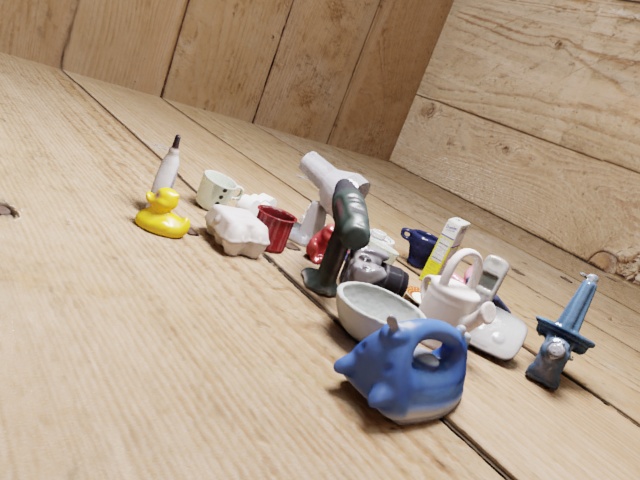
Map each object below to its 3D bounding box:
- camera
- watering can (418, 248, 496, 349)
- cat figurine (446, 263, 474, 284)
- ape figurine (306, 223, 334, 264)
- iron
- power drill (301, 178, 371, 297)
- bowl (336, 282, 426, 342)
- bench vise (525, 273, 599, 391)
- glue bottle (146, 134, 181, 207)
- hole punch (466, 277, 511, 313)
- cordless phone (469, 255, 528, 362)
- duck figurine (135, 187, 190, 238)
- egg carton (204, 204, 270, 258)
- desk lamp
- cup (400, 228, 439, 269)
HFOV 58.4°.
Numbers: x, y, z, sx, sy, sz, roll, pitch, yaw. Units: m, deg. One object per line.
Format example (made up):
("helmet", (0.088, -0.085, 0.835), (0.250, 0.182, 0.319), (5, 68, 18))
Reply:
("camera", (0.121, 0.074, 1.199), (0.137, 0.101, 0.143), (19, 15, -8))
("watering can", (0.257, 0.110, 1.080), (0.172, 0.194, 0.101), (31, 18, 31))
("cat figurine", (0.362, 0.095, 1.414), (0.127, 0.118, 0.067), (26, 16, 17))
("ape figurine", (0.012, 0.005, 1.305), (0.078, 0.092, 0.076), (18, 16, -13))
("iron", (0.152, 0.172, 0.830), (0.259, 0.141, 0.118), (7, 21, -41))
("power drill", (0.034, -0.004, 1.143), (0.076, 0.208, 0.229), (17, 16, -16))
("bowl", (0.096, 0.141, 0.987), (0.167, 0.075, 0.167), (20, 15, -5))
("bench vise", (0.493, 0.177, 1.116), (0.121, 0.220, 0.208), (23, 15, 6))
("glue bottle", (-0.319, -0.138, 1.196), (0.037, 0.173, 0.078), (19, 15, -8))
("hole punch", (0.383, 0.144, 1.327), (0.101, 0.091, 0.108), (10, 19, -36))
("cordless phone", (0.352, 0.135, 1.140), (0.147, 0.185, 0.094), (26, 16, 17))
("duck figurine", (-0.299, -0.058, 1.116), (0.104, 0.086, 0.077), (21, 15, -2))
("egg carton", (-0.175, -0.021, 1.186), (0.108, 0.069, 0.149), (9, 20, -38))
("desk lamp", (-0.004, -0.092, 1.383), (0.202, 0.213, 0.118), (28, 17, 22))
("cup", (0.265, 0.024, 1.569), (0.117, 0.095, 0.092), (24, 15, 8))
